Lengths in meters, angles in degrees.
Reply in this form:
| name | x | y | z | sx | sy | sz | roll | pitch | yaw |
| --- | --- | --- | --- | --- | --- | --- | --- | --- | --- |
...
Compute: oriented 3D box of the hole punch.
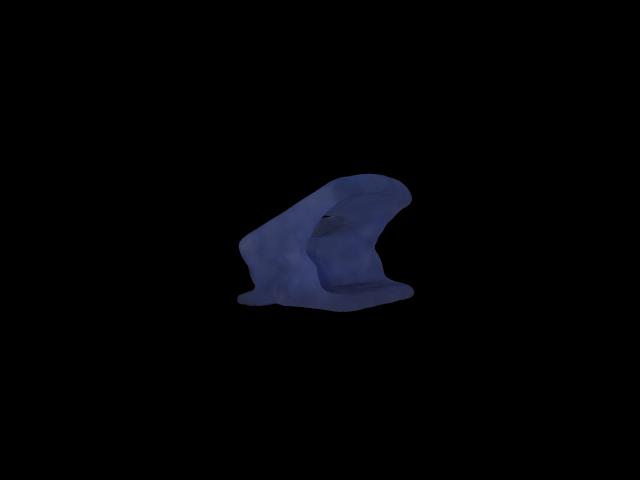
| name | x | y | z | sx | sy | sz | roll | pitch | yaw |
| --- | --- | --- | --- | --- | --- | --- | --- | --- | --- |
| hole punch | 0.004 | 0.001 | 0.400 | 0.100 | 0.091 | 0.109 | 1 | 2 | 35 |
